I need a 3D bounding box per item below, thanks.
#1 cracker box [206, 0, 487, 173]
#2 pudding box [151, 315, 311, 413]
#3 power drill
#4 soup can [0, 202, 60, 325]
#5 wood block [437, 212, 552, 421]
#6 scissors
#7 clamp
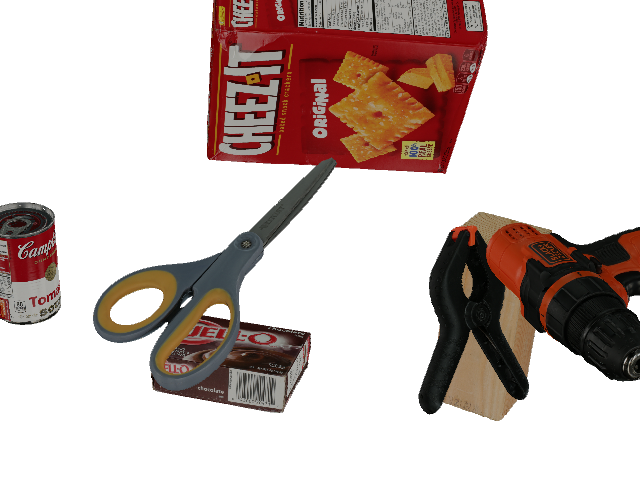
[{"bbox_3d":[0.015,-0.132,0.882,0.213,0.072,0.164,2,-34,-6],"label":"cracker box"},{"bbox_3d":[-0.072,0.099,0.884,0.113,0.039,0.090,10,21,9],"label":"pudding box"},{"bbox_3d":[0.232,0.027,0.743,0.187,0.057,0.184,-9,28,-15],"label":"power drill"},{"bbox_3d":[-0.292,0.023,1.047,0.068,0.102,0.068,2,29,-1],"label":"soup can"},{"bbox_3d":[0.192,0.085,1.210,0.090,0.206,0.090,16,25,25],"label":"wood block"},{"bbox_3d":[-0.066,0.007,0.656,0.096,0.201,0.016,12,-42,14],"label":"scissors"},{"bbox_3d":[0.128,0.075,0.968,0.120,0.171,0.039,-13,1,-37],"label":"clamp"}]
